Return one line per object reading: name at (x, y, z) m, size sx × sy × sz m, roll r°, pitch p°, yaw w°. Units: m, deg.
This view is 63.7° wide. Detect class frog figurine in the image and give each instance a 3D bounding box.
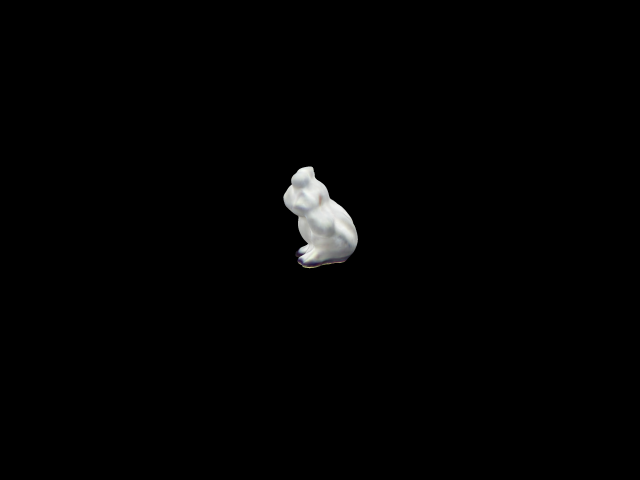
frog figurine at (0.003, -0.043, 0.850) m, size 0.122 × 0.158 × 0.139 m, roll 3°, pitch 13°, yaw 12°
